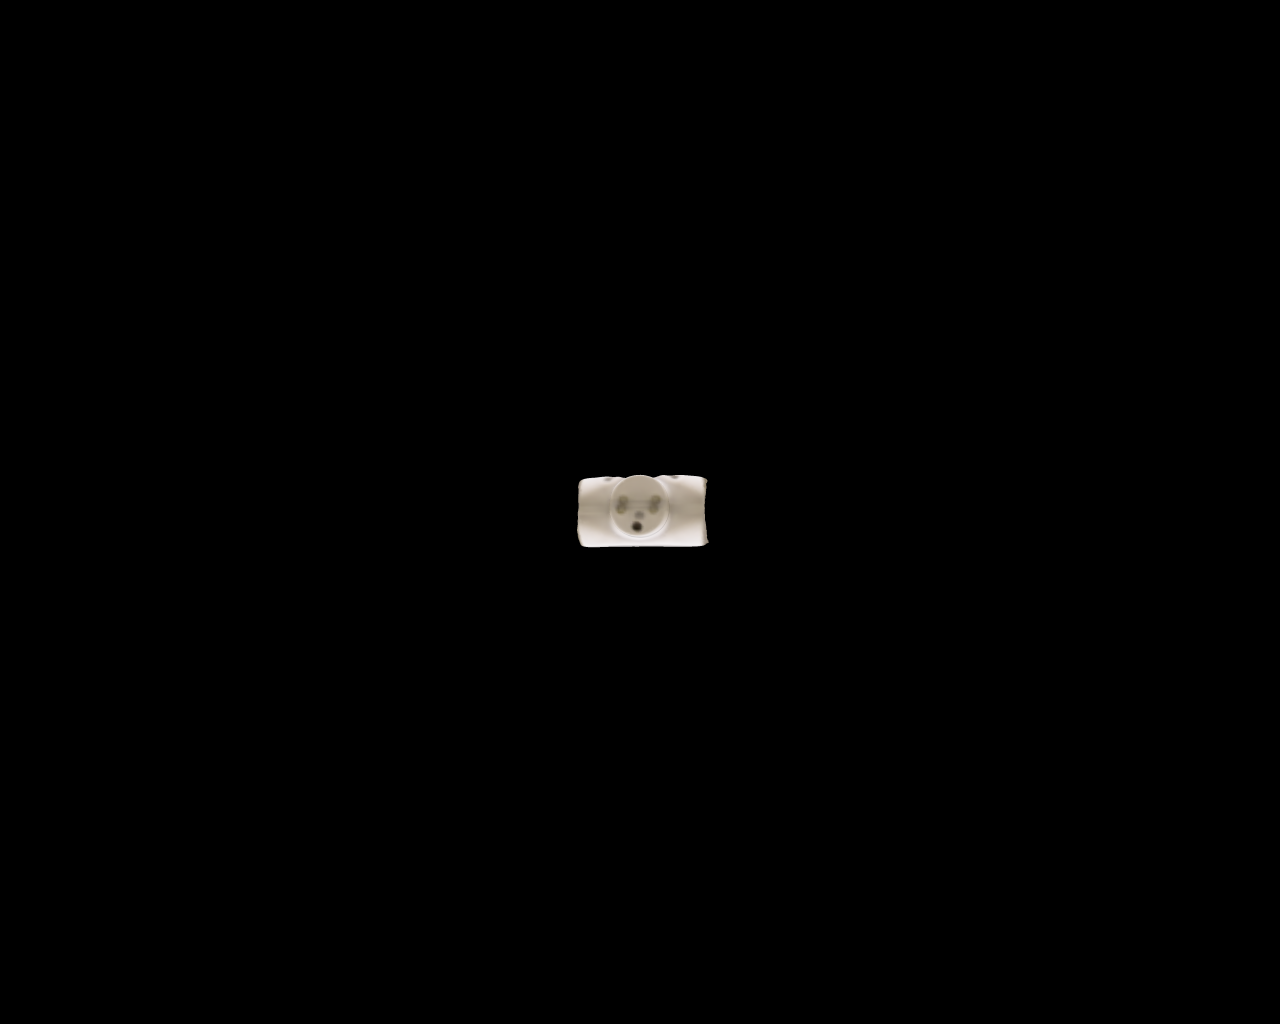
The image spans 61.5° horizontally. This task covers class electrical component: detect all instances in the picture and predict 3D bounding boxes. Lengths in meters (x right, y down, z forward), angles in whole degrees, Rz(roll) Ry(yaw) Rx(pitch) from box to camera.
[{"bbox_3d":[0.001,-0.003,0.650,0.077,0.044,0.079,-1,-7,5],"label":"electrical component"}]
